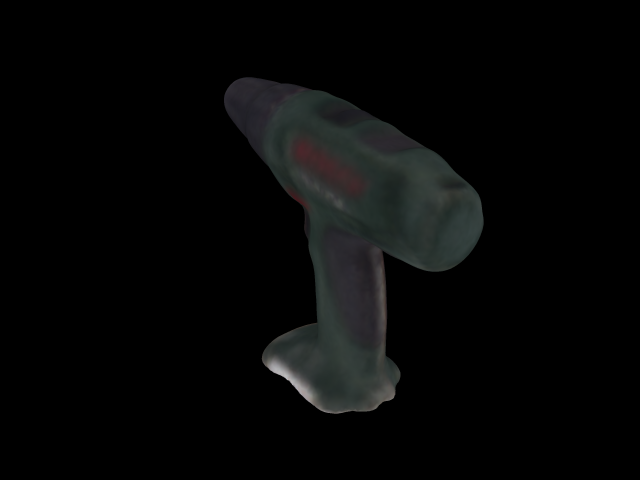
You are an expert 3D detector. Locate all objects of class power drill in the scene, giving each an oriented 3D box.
[{"bbox_3d":[0.004,0.001,0.400,0.076,0.208,0.228,-17,27,-37],"label":"power drill"}]
